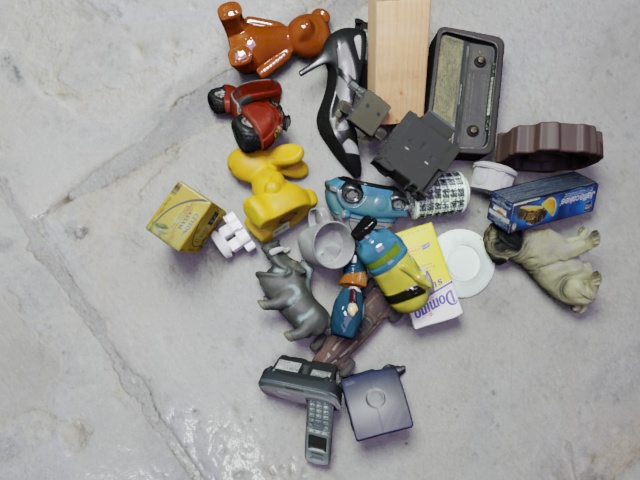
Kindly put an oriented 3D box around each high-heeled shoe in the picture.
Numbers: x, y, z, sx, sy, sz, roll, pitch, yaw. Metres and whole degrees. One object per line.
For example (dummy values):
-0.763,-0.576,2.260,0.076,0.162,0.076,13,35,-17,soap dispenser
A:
0.061,-0.249,0.977,0.145,0.086,0.248,-31,111,-9,high-heeled shoe

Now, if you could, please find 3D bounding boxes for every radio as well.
0.261,-0.263,0.996,0.131,0.073,0.229,7,88,-2,radio

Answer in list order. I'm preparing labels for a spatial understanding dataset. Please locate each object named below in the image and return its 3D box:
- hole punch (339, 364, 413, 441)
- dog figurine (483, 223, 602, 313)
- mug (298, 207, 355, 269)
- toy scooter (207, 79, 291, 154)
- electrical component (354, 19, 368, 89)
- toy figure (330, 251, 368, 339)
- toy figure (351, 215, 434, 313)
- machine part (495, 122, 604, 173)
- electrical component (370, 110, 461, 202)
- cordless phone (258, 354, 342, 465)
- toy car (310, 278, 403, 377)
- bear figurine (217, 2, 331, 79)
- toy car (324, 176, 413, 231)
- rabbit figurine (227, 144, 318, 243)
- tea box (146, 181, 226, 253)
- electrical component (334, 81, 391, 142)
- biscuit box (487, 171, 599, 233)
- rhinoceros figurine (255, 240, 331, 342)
0.100,0.292,0.964,0.142,0.092,0.115,-15,85,1,hole punch
0.400,0.050,0.989,0.191,0.121,0.172,-2,85,12,dog figurine
-0.002,-0.003,0.953,0.081,0.107,0.109,-21,98,-25,mug
-0.110,-0.234,0.965,0.135,0.075,0.184,-25,54,-19,toy scooter
0.093,-0.346,1.001,0.075,0.048,0.119,4,116,0,electrical component
0.053,0.095,0.946,0.057,0.064,0.154,26,70,-42,toy figure
0.120,0.044,0.917,0.089,0.082,0.180,-38,103,23,toy figure
0.404,-0.163,0.953,0.179,0.179,0.056,5,86,-2,machine part
0.168,-0.152,0.919,0.115,0.058,0.134,35,83,-4,electrical component
-0.035,0.310,0.960,0.147,0.089,0.184,7,108,13,cordless phone
0.068,0.162,0.984,0.089,0.053,0.202,44,86,-4,toy car
-0.068,-0.362,0.962,0.196,0.132,0.120,-11,88,3,bear figurine
0.079,-0.054,0.972,0.162,0.109,0.102,11,104,-9,toy car
-0.093,-0.107,0.960,0.162,0.121,0.173,-37,71,-6,rabbit figurine
-0.224,-0.034,0.919,0.068,0.169,0.098,35,88,0,tea box
0.073,-0.213,0.920,0.102,0.045,0.078,26,93,-19,electrical component
0.403,-0.070,0.967,0.203,0.063,0.059,-14,123,-19,biscuit box
-0.053,0.090,0.960,0.112,0.073,0.190,-34,80,7,rhinoceros figurine
